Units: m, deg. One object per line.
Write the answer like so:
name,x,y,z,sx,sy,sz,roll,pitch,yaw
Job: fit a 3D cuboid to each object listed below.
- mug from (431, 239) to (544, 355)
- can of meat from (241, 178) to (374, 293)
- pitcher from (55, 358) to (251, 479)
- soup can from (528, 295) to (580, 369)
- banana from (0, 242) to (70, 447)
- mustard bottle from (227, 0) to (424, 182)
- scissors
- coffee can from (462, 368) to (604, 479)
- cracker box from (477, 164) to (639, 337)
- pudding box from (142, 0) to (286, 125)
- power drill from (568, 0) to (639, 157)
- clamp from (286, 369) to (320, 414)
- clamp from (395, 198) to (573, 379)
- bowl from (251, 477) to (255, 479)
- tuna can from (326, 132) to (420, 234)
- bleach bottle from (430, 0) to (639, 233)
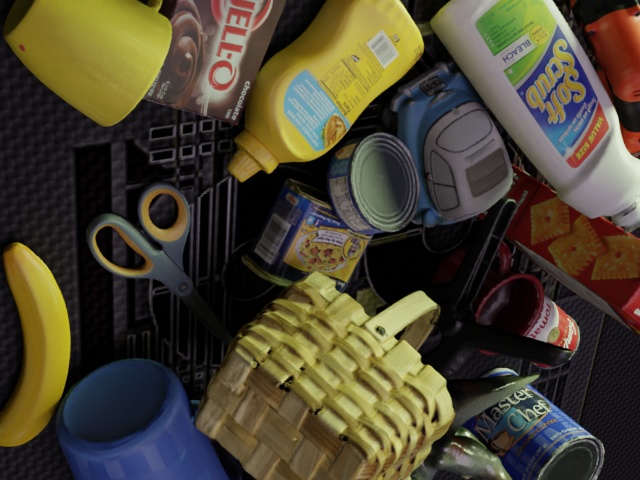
mug,0.166,0.047,1.080,0.093,0.082,0.117,-17,125,-27
can of meat,-0.006,0.001,0.948,0.101,0.058,0.084,20,102,-41
pitcher,-0.135,0.214,0.937,0.145,0.149,0.243,-18,128,-5
soup can,0.230,0.090,1.161,0.068,0.069,0.102,-51,132,1
banana,-0.233,0.094,0.856,0.069,0.037,0.198,0,116,-38
mustard bottle,-0.005,-0.122,0.874,0.191,0.058,0.096,-47,138,-3
scissors,-0.112,0.020,0.912,0.096,0.016,0.201,-52,133,3
coffee can,0.229,0.222,1.189,0.102,0.140,0.103,-17,125,-27
cracker box,0.273,0.021,1.050,0.164,0.214,0.072,34,95,-43
pudding box,-0.086,-0.153,0.811,0.089,0.039,0.113,12,109,-40
power drill,0.271,-0.174,0.994,0.057,0.184,0.187,-20,150,13
clamp,-0.011,0.144,1.025,0.120,0.039,0.171,31,85,-46
clamp,0.132,0.064,1.020,0.036,0.164,0.210,10,153,-44
bowl,0.000,0.270,1.092,0.162,0.055,0.162,-9,119,-16
tuna can,0.046,-0.048,0.919,0.085,0.034,0.086,7,79,-42
bleach bottle,0.207,-0.119,0.924,0.102,0.068,0.251,-37,92,-9
